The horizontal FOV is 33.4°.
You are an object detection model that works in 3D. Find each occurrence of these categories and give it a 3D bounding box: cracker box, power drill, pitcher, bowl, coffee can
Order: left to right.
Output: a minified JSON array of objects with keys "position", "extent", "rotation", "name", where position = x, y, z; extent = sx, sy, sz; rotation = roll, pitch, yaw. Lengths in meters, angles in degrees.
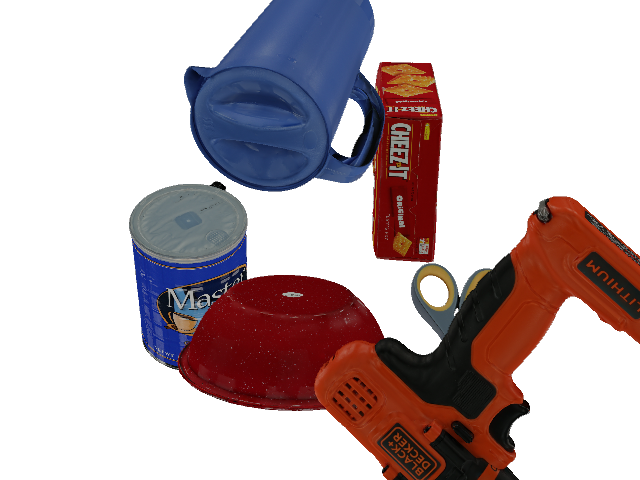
[{"position":[-0.117,0.034,0.972],"extent":[0.103,0.140,0.103],"rotation":[1,41,-1],"name":"coffee can"},{"position":[-0.022,0.064,0.770],"extent":[0.162,0.055,0.162],"rotation":[2,16,-1],"name":"bowl"},{"position":[-0.016,-0.161,1.042],"extent":[0.145,0.149,0.242],"rotation":[-5,35,24],"name":"pitcher"},{"position":[0.094,-0.094,1.195],"extent":[0.072,0.164,0.213],"rotation":[2,24,3],"name":"cracker box"},{"position":[0.116,0.084,0.587],"extent":[0.184,0.188,0.057],"rotation":[43,15,1],"name":"power drill"}]

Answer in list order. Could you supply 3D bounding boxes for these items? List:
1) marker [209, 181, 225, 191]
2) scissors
[{"position":[-0.115,-0.016,1.193],"extent":[0.020,0.121,0.020],"rotation":[2,41,-2],"name":"marker"},{"position":[0.102,0.092,0.907],"extent":[0.096,0.201,0.016],"rotation":[25,-38,9],"name":"scissors"}]
